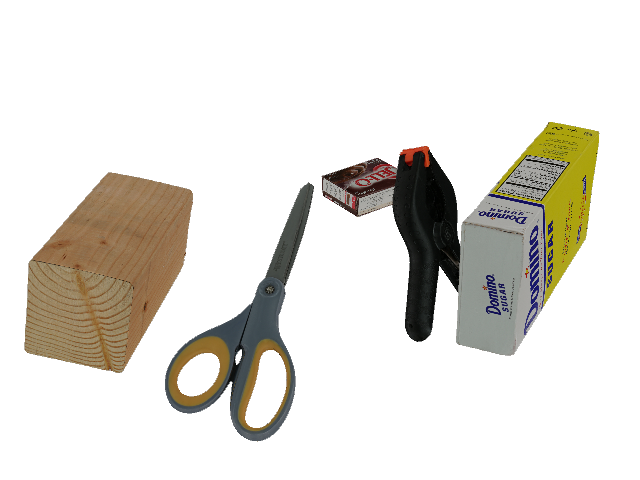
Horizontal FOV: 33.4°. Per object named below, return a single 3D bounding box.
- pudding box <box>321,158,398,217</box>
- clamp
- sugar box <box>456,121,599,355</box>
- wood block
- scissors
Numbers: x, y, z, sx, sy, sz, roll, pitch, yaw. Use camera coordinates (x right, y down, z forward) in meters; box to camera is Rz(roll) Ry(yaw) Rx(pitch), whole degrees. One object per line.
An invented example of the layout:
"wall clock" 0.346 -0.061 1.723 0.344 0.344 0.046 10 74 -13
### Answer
"pudding box" 0.072 -0.081 1.608 0.113 0.039 0.090 -22 35 -30
"clamp" 0.097 0.005 0.961 0.039 0.171 0.120 -12 14 35
"sugar box" 0.144 -0.006 0.726 0.048 0.093 0.176 12 32 22
"wood block" -0.187 0.022 0.973 0.090 0.091 0.206 12 25 2
"scissors" -0.054 0.044 0.738 0.096 0.201 0.016 -2 -34 5
